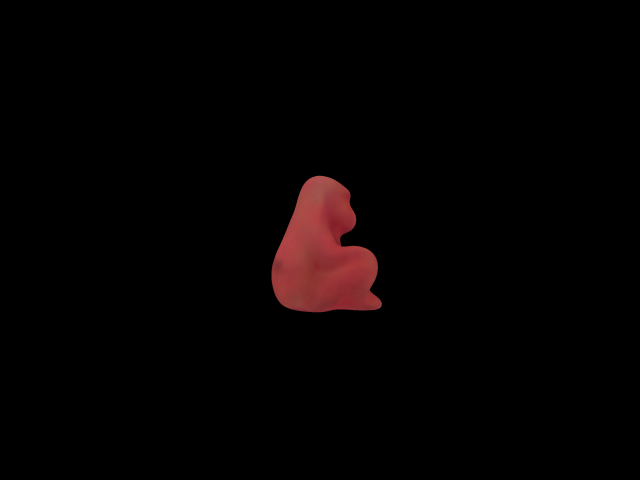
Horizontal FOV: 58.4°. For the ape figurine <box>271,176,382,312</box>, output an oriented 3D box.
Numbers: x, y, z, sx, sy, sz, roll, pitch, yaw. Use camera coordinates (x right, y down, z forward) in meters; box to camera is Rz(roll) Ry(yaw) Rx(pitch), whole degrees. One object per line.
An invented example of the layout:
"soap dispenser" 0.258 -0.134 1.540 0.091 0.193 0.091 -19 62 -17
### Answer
"ape figurine" 0.004 0.001 0.400 0.076 0.092 0.077 -1 7 -9
